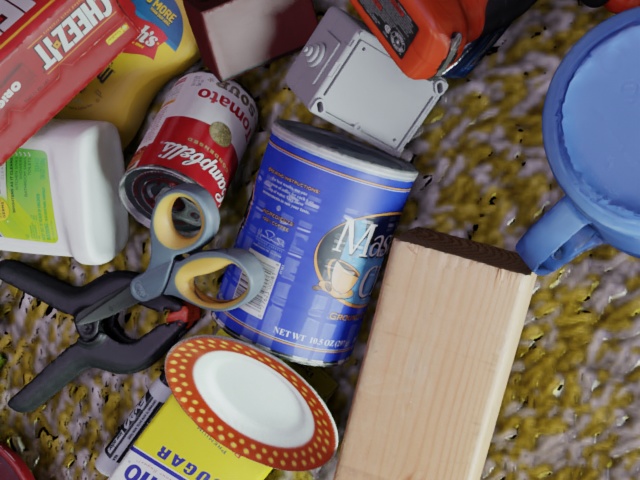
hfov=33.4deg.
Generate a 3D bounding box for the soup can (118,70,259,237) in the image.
[{"bbox_3d":[-0.088,-0.060,0.737,0.068,0.102,0.068,12,141,10],"label":"soup can"}]

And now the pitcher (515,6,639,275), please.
[{"bbox_3d":[0.182,-0.045,0.587,0.145,0.242,0.149,7,92,19],"label":"pitcher"}]

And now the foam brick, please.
[{"bbox_3d":[-0.047,-0.150,0.726,0.078,0.053,0.051,-24,121,-11],"label":"foam brick"}]

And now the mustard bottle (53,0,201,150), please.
[{"bbox_3d":[-0.132,-0.154,0.772,0.096,0.058,0.192,46,106,7],"label":"mustard bottle"}]

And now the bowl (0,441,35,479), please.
[{"bbox_3d":[-0.282,0.218,0.860,0.162,0.055,0.162,2,97,17],"label":"bowl"}]

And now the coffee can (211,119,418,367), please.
[{"bbox_3d":[-0.005,0.001,0.725,0.103,0.102,0.140,22,102,14],"label":"coffee can"}]

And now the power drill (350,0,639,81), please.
[{"bbox_3d":[0.099,-0.191,0.648,0.187,0.057,0.184,-29,76,-21],"label":"power drill"}]

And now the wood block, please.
[{"bbox_3d":[0.075,0.104,0.718,0.091,0.090,0.206,16,100,14],"label":"wood block"}]

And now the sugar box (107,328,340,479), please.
[{"bbox_3d":[-0.075,0.146,0.793,0.093,0.048,0.176,39,105,10],"label":"sugar box"}]

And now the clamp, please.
[{"bbox_3d":[-0.176,0.076,0.820,0.172,0.039,0.120,1,98,18],"label":"clamp"}]

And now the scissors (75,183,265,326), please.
[{"bbox_3d":[-0.119,0.013,0.724,0.202,0.016,0.096,-5,109,40],"label":"scissors"}]

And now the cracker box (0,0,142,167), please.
[{"bbox_3d":[-0.253,-0.151,0.734,0.164,0.072,0.214,-46,55,-11],"label":"cracker box"}]

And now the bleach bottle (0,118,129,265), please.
[{"bbox_3d":[-0.266,-0.038,0.771,0.251,0.068,0.102,2,104,16],"label":"bleach bottle"}]

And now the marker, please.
[{"bbox_3d":[-0.135,0.133,0.824,0.020,0.020,0.121,39,106,10],"label":"marker"}]

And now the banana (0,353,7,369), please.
[{"bbox_3d":[-0.350,0.125,0.885,0.198,0.037,0.069,1,67,14],"label":"banana"}]
